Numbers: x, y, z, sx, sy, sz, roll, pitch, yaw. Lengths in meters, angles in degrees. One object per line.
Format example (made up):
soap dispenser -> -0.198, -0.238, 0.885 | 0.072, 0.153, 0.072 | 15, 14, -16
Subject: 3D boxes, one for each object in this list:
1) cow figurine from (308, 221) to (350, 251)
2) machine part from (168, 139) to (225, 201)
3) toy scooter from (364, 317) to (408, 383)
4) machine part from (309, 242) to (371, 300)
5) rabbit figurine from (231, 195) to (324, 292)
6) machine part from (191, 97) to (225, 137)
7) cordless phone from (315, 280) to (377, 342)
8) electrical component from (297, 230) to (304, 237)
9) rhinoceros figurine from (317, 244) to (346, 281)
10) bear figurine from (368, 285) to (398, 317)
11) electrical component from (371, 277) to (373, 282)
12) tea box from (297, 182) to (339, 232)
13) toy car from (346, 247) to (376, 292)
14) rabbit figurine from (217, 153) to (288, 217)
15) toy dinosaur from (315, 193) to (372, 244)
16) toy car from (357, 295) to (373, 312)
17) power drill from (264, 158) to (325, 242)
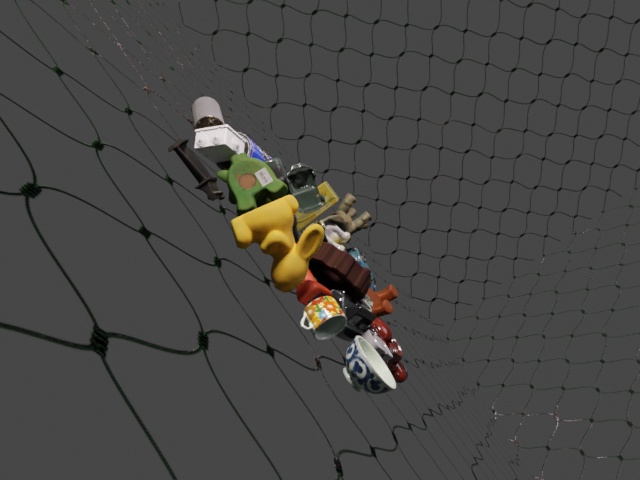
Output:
cow figurine -> -0.004, -0.002, 1.332 | 0.098, 0.068, 0.167 | 36, -22, -18
machine part -> -0.237, -0.134, 1.038 | 0.139, 0.039, 0.084 | 53, 13, -1
toy scooter -> 0.153, 0.269, 1.333 | 0.184, 0.075, 0.135 | 60, 12, 24
machine part -> 0.038, 0.071, 1.267 | 0.179, 0.056, 0.179 | 29, -20, 12
rabbit figurine -> -0.070, 0.011, 1.030 | 0.122, 0.162, 0.173 | 149, -79, -86
machine part -> -0.287, -0.307, 1.373 | 0.079, 0.079, 0.243 | 47, 11, -32
cordless phone -> 0.028, 0.141, 1.240 | 0.184, 0.089, 0.146 | 44, 3, 31
electrical component -> -0.064, -0.011, 1.432 | 0.102, 0.045, 0.078 | 47, 8, -31
rhinoceros figurine -> 0.029, 0.065, 1.447 | 0.112, 0.073, 0.190 | 61, 20, -5
bear figurine -> 0.117, 0.130, 1.551 | 0.195, 0.132, 0.120 | 57, 31, -11
electrical component -> 0.074, 0.118, 1.378 | 0.048, 0.119, 0.075 | 55, 11, 14
tea box -> -0.031, -0.088, 1.511 | 0.068, 0.169, 0.098 | 51, 7, -4
toy car -> 0.100, 0.114, 1.665 | 0.161, 0.109, 0.103 | 62, 29, -10
rabbit figurine -> -0.162, -0.111, 1.207 | 0.159, 0.121, 0.170 | 47, -11, 10
toy dinosaur -> 0.055, -0.035, 1.626 | 0.105, 0.198, 0.471 | 45, -4, 14
toy car -> 0.097, 0.180, 1.387 | 0.056, 0.073, 0.202 | 52, 8, 1
power drill -> -0.065, -0.090, 1.266 | 0.207, 0.086, 0.232 | -6, -77, 70
